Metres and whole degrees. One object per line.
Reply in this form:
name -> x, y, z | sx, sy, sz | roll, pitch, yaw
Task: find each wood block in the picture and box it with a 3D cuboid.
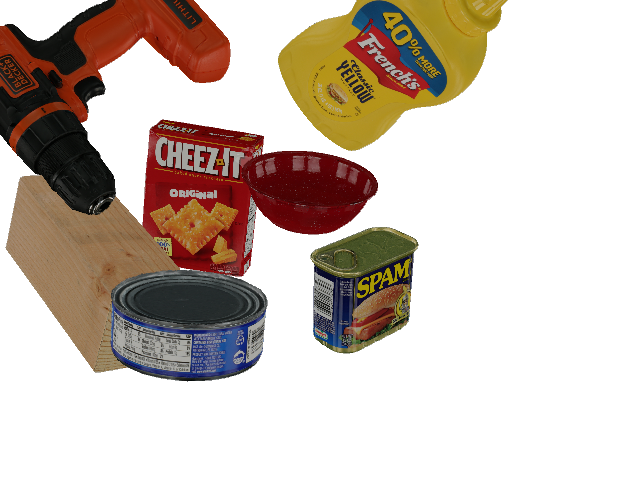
wood block -> -0.219, 0.025, 1.043 | 0.090, 0.091, 0.206 | -5, 36, -41

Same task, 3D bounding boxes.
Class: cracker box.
cracker box -> -0.181, -0.062, 1.617 | 0.164, 0.214, 0.072 | 10, 20, 6

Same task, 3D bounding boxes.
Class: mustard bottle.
mustard bottle -> 0.057, -0.134, 0.740 | 0.192, 0.096, 0.058 | -24, 17, 49

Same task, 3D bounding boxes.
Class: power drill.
power drill -> -0.163, -0.123, 0.820 | 0.187, 0.184, 0.057 | -33, -15, -30

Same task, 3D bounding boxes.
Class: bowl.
bowl -> -0.016, -0.051, 1.257 | 0.162, 0.055, 0.162 | 6, 26, -3

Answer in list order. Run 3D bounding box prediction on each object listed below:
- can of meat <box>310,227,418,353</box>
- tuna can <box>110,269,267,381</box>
can of meat -> 0.039, 0.045, 0.970 | 0.101, 0.084, 0.058 | -21, 34, -39
tuna can -> -0.073, 0.046, 0.591 | 0.086, 0.034, 0.086 | 5, 17, -2
